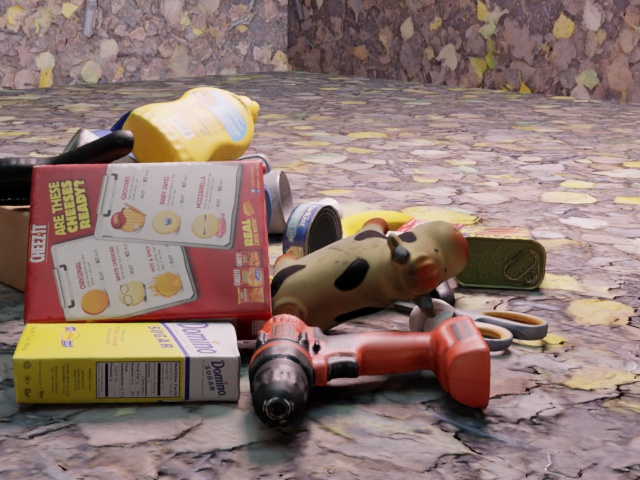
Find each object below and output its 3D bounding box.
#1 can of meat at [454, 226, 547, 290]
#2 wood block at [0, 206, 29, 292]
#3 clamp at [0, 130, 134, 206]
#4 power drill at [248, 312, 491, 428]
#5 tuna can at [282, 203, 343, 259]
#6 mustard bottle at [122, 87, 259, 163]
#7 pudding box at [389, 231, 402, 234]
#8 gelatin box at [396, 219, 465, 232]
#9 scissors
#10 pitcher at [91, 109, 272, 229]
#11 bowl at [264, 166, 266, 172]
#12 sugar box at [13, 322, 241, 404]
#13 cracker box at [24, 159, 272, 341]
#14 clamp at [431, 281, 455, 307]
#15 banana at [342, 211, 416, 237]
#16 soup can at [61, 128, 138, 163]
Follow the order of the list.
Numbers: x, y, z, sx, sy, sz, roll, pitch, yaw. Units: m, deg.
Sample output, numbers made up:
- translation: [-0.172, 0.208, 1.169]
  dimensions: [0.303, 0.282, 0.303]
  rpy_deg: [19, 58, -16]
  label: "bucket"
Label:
- translation: [0.199, 0.018, 1.203]
  dimensions: [0.102, 0.057, 0.084]
  rpy_deg: [3, 11, 5]
  label: "can of meat"
- translation: [-0.300, 0.002, 1.166]
  dimensions: [0.090, 0.091, 0.206]
  rpy_deg: [-12, 18, -41]
  label: "wood block"
- translation: [-0.266, -0.061, 1.092]
  dimensions: [0.210, 0.036, 0.164]
  rpy_deg: [-10, -16, 7]
  label: "clamp"
- translation: [0.037, 0.101, 0.847]
  dimensions: [0.187, 0.057, 0.184]
  rpy_deg: [1, 13, -1]
  label: "power drill"
- translation: [-0.008, 0.001, 1.193]
  dimensions: [0.034, 0.086, 0.086]
  rpy_deg: [7, 15, 28]
  label: "tuna can"
- translation: [-0.131, -0.128, 1.225]
  dimensions: [0.096, 0.058, 0.191]
  rpy_deg: [46, 39, 9]
  label: "mustard bottle"
- translation: [0.103, 0.019, 1.227]
  dimensions: [0.090, 0.039, 0.113]
  rpy_deg: [2, 12, 7]
  label: "pudding box"
- translation: [0.137, -0.003, 1.334]
  dimensions: [0.073, 0.030, 0.089]
  rpy_deg: [6, 14, 19]
  label: "gelatin box"
- translation: [0.117, 0.079, 1.032]
  dimensions: [0.202, 0.016, 0.096]
  rpy_deg: [6, 16, 29]
  label: "scissors"
- translation: [-0.181, -0.058, 1.291]
  dimensions: [0.243, 0.149, 0.144]
  rpy_deg: [14, 32, 25]
  label: "pitcher"
- translation: [-0.144, -0.073, 1.553]
  dimensions: [0.162, 0.055, 0.162]
  rpy_deg: [1, 14, 0]
  label: "bowl"
- translation: [-0.155, 0.098, 0.872]
  dimensions: [0.176, 0.048, 0.093]
  rpy_deg: [-2, 14, -8]
  label: "sugar box"
- translation: [-0.154, 0.013, 0.978]
  dimensions: [0.213, 0.164, 0.072]
  rpy_deg: [-3, -29, -5]
  label: "cracker box"
- translation: [0.108, 0.033, 1.092]
  dimensions: [0.120, 0.039, 0.171]
  rpy_deg: [9, 32, 33]
  label: "clamp"
- translation: [0.056, -0.008, 1.348]
  dimensions: [0.070, 0.037, 0.197]
  rpy_deg: [24, 23, 20]
  label: "banana"
- translation: [-0.237, -0.071, 1.183]
  dimensions: [0.102, 0.068, 0.068]
  rpy_deg: [31, 3, -21]
  label: "soup can"
